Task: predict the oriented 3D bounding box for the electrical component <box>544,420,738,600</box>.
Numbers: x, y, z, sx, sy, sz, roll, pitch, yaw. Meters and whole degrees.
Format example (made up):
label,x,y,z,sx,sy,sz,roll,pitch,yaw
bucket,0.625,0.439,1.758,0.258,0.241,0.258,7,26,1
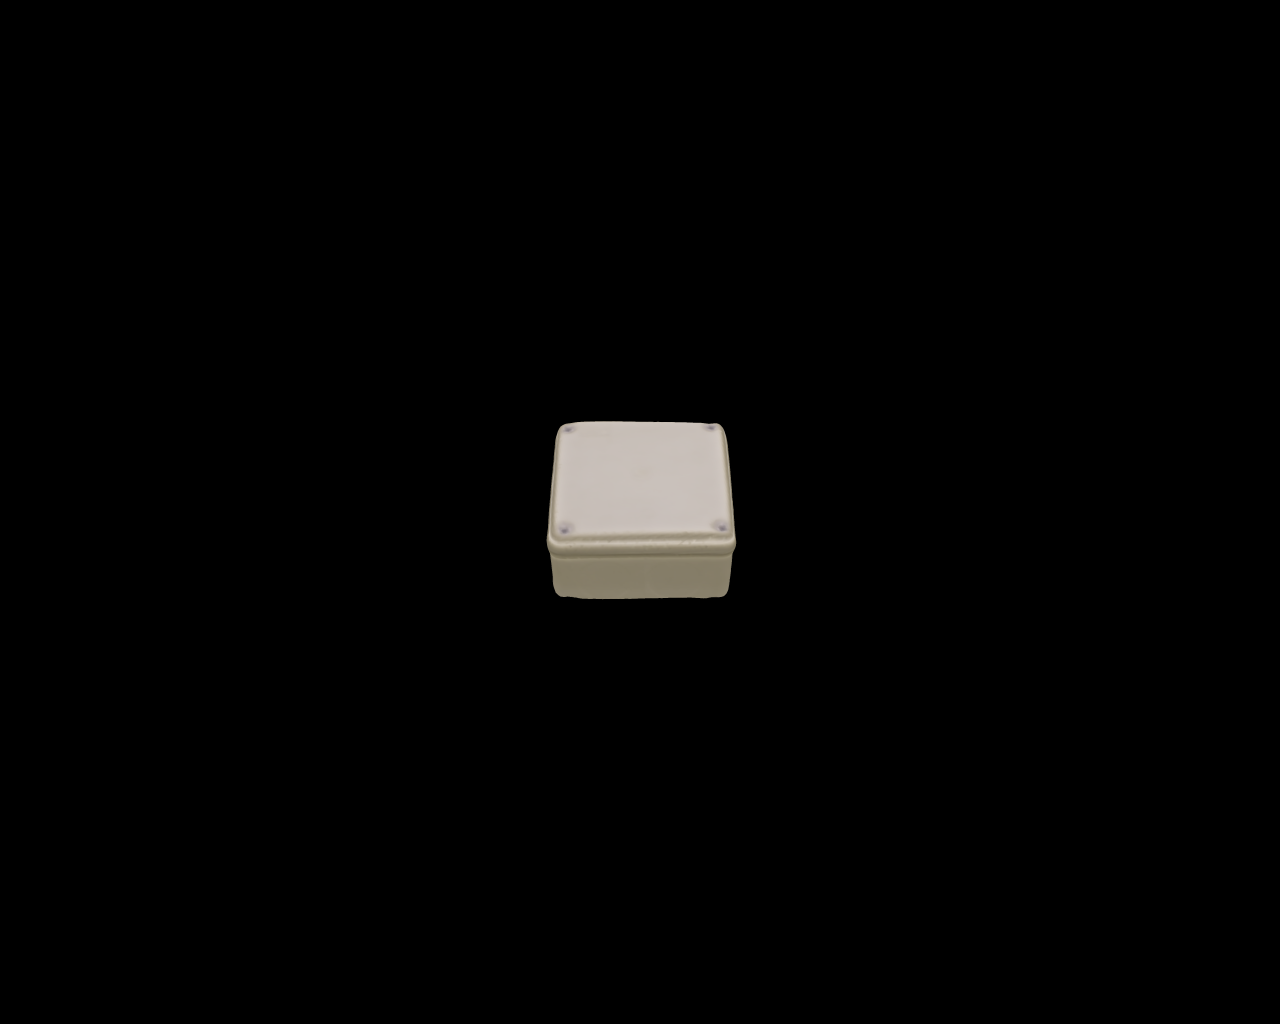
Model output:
label,x,y,z,sx,sy,sz,roll,pitch,yaw
electrical component,0.001,-0.003,0.650,0.109,0.056,0.109,0,44,0
